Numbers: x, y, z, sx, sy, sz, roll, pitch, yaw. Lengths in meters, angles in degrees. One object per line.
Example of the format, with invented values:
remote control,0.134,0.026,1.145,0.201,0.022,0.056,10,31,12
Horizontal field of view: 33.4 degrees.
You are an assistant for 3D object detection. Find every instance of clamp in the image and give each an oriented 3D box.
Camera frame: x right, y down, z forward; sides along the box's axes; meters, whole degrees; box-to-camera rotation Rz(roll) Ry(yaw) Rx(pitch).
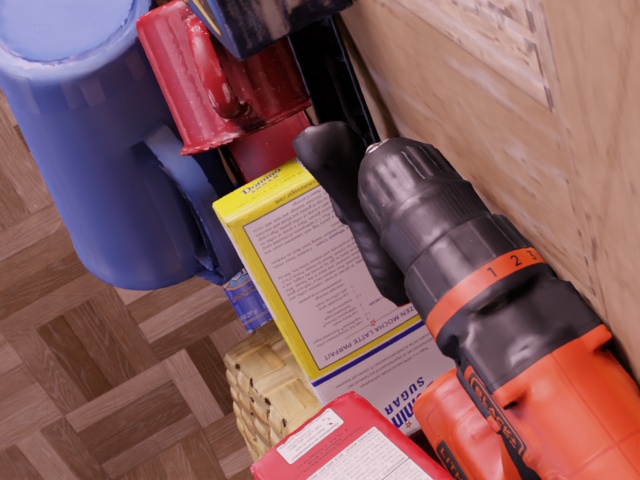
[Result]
clamp,0.021,-0.036,0.522,0.171,0.039,0.120,62,-159,-49

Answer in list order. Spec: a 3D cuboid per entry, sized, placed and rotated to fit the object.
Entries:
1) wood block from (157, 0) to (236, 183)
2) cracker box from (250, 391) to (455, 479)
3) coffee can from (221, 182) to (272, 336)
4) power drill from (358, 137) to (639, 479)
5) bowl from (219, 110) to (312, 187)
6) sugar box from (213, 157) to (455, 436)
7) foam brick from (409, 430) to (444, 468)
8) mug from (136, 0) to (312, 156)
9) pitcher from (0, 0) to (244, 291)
wood block,-0.112,-0.136,0.887,0.090,0.090,0.206,58,173,32
cracker box,0.076,0.180,0.462,0.214,0.072,0.164,35,158,52
coffee can,-0.058,0.005,1.009,0.140,0.102,0.103,61,173,2
power drill,0.076,0.062,0.462,0.184,0.057,0.187,58,173,24
bowl,-0.041,-0.069,0.794,0.162,0.055,0.162,60,173,11
sugar box,0.019,0.035,0.621,0.176,0.093,0.048,64,173,-24
foam brick,0.095,0.149,0.693,0.078,0.053,0.051,62,173,-7
mug,-0.055,-0.100,0.600,0.117,0.093,0.081,-73,-38,-74
pitcher,-0.134,-0.072,0.738,0.243,0.149,0.145,78,-168,-58
